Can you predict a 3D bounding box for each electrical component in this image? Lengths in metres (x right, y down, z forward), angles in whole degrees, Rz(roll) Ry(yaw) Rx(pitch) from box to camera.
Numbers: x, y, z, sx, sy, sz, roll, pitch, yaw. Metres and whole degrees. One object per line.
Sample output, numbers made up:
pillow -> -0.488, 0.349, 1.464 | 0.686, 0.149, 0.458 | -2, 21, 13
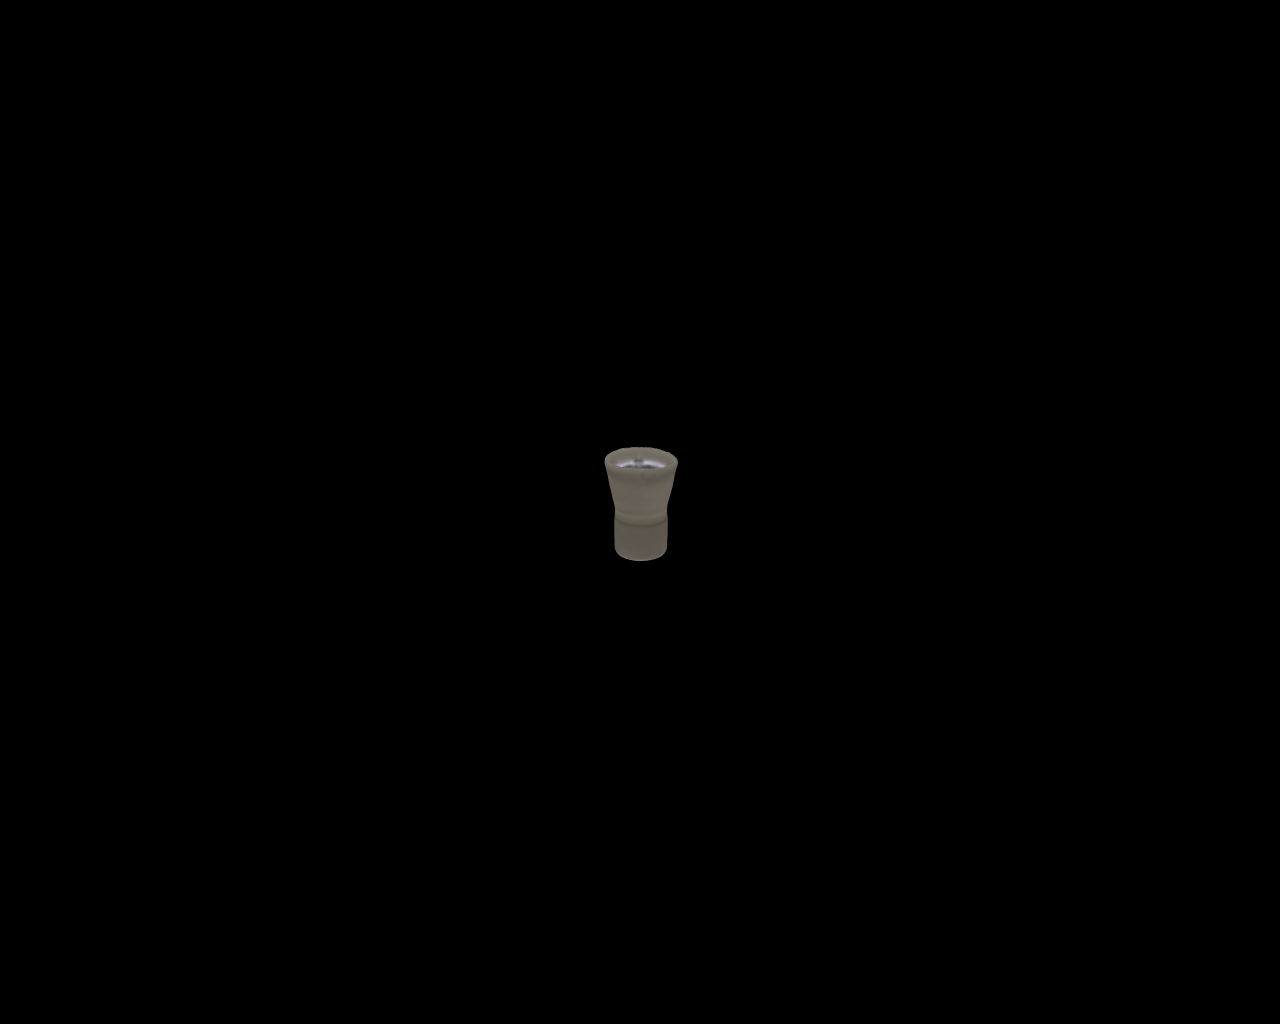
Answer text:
electrical component -> 0.001, -0.003, 0.650 | 0.044, 0.065, 0.044 | 0, 22, 0
